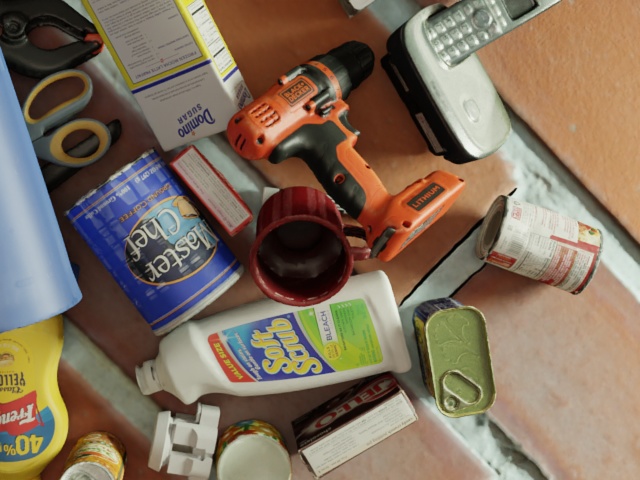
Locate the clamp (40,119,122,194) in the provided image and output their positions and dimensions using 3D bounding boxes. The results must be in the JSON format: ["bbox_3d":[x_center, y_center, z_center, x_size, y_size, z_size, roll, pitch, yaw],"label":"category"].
[{"bbox_3d":[-0.299,-0.050,0.986,0.164,0.036,0.210,25,89,-5],"label":"clamp"}]

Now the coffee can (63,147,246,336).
[{"bbox_3d":[-0.150,0.002,0.970,0.103,0.103,0.140,-36,97,-1],"label":"coffee can"}]

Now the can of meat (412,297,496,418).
[{"bbox_3d":[0.124,0.108,1.012,0.057,0.084,0.102,-10,96,-4],"label":"can of meat"}]

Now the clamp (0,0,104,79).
[{"bbox_3d":[-0.284,-0.178,0.965,0.171,0.039,0.120,12,85,-9],"label":"clamp"}]

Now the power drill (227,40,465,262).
[{"bbox_3d":[0.036,-0.084,0.950,0.188,0.057,0.184,43,55,10],"label":"power drill"}]

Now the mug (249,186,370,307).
[{"bbox_3d":[-0.006,0.001,0.981,0.117,0.081,0.093,-3,117,-1],"label":"mug"}]

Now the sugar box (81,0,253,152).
[{"bbox_3d":[-0.137,-0.174,0.950,0.093,0.048,0.176,-15,115,27],"label":"sugar box"}]

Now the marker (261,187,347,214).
[{"bbox_3d":[0.005,-0.036,1.021,0.121,0.020,0.020,5,95,-5],"label":"marker"}]

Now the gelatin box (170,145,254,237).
[{"bbox_3d":[-0.098,-0.047,0.984,0.030,0.073,0.089,-41,97,-1],"label":"gelatin box"}]

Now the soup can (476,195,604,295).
[{"bbox_3d":[0.208,0.004,1.017,0.102,0.068,0.068,20,93,-6],"label":"soup can"}]

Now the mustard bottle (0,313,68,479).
[{"bbox_3d":[-0.285,0.159,0.996,0.096,0.058,0.191,-2,96,-5],"label":"mustard bottle"}]

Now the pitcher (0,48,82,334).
[{"bbox_3d":[-0.299,-0.041,0.885,0.145,0.149,0.243,-13,101,-3],"label":"pitcher"}]

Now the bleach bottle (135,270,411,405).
[{"bbox_3d":[-0.047,0.107,1.010,0.251,0.068,0.102,-16,96,-1],"label":"bleach bottle"}]

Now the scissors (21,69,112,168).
[{"bbox_3d":[-0.274,-0.070,0.962,0.201,0.016,0.096,-43,96,-3],"label":"scissors"}]

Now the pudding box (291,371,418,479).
[{"bbox_3d":[0.031,0.171,1.007,0.113,0.090,0.039,-32,98,-1],"label":"pudding box"}]
